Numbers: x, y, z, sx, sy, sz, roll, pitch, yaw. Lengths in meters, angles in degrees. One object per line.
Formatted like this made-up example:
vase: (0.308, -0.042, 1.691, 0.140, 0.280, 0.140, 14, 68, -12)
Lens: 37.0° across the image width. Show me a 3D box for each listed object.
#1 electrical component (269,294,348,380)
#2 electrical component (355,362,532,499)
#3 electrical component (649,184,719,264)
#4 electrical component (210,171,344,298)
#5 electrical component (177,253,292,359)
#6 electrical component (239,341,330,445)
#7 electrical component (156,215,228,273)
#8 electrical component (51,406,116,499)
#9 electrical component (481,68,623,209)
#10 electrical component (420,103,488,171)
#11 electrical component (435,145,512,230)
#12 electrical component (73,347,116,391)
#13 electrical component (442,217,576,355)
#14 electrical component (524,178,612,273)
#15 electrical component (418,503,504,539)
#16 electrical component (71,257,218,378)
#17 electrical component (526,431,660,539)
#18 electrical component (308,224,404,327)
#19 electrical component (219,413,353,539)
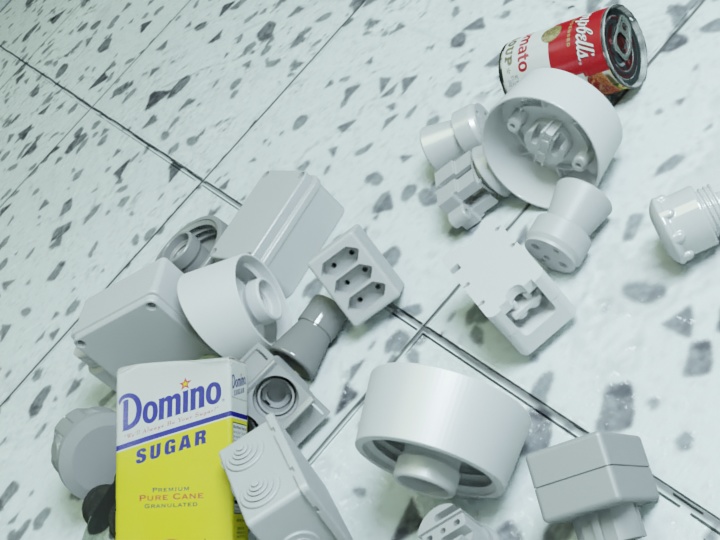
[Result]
electrical component: (-0.040, 0.053, 0.896, 0.044, 0.044, 0.065, 6, 54, 50)
electrical component: (0.049, 0.109, 0.682, 0.108, 0.108, 0.060, -5, 56, 45)
electrical component: (0.224, -0.036, 0.702, 0.062, 0.048, 0.048, -26, 37, 16)
electrical component: (-0.079, -0.036, 1.019, 0.078, 0.057, 0.113, 7, 59, 51)
electrical component: (-0.105, 0.035, 0.933, 0.064, 0.099, 0.099, -24, 38, 19)
electrical component: (-0.094, 0.125, 0.849, 0.121, 0.079, 0.063, -45, 4, 0)
electrical component: (-0.163, -0.005, 1.074, 0.108, 0.060, 0.108, -29, 36, 24)
electrical component: (-0.233, 0.161, 0.955, 0.080, 0.080, 0.051, -54, 29, -13)
electrical component: (0.145, -0.100, 0.811, 0.099, 0.099, 0.064, 10, 55, 52)
electrical component: (0.086, -0.115, 0.935, 0.055, 0.045, 0.045, -24, 39, 29)
electrical component: (0.095, -0.071, 0.879, 0.055, 0.048, 0.066, -36, 33, 27)
electrical component: (-0.240, 0.087, 1.039, 0.043, 0.081, 0.043, -29, 37, 24)
electrical component: (0.107, 0.013, 0.764, 0.050, 0.056, 0.089, -42, 33, 5)
electrical component: (0.150, -0.032, 0.776, 0.045, 0.045, 0.055, 11, 63, 52)
electrical component: (0.062, 0.168, 0.655, 0.040, 0.046, 0.040, -29, 37, 24)
electrical component: (-0.187, 0.057, 0.989, 0.109, 0.108, 0.056, -26, 35, 27)
electrical component: (0.136, 0.134, 0.601, 0.047, 0.066, 0.076, -25, 67, 28)
electrical component: (0.000, 0.000, 0.894, 0.047, 0.065, 0.076, -36, 5, 14)
electrical component: (-0.049, 0.161, 0.738, 0.048, 0.099, 0.099, -33, 33, -3)
